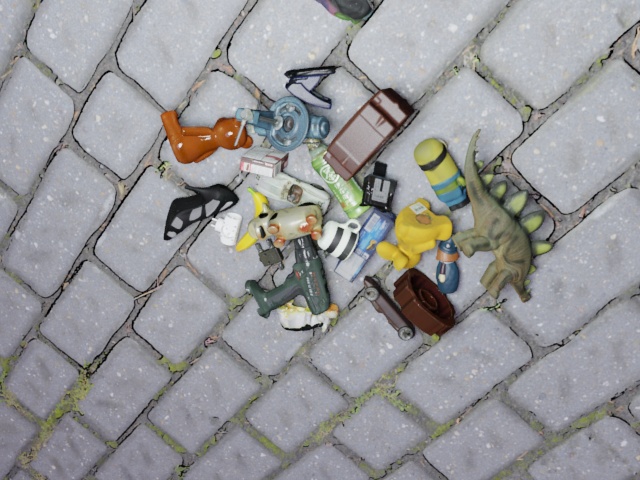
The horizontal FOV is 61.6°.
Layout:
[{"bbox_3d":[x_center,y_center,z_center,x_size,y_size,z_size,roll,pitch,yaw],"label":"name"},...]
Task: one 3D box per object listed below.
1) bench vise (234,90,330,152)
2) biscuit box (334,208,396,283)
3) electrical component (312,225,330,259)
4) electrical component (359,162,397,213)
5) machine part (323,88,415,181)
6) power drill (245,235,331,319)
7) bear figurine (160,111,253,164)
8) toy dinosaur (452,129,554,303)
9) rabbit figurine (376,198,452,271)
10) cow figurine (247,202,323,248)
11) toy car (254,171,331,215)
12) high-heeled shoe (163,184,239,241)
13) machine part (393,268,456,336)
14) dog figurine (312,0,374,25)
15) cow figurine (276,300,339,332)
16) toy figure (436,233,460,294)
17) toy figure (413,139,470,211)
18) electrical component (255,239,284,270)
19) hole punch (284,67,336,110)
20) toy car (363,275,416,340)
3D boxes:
[{"bbox_3d":[-0.107,-0.263,1.194,0.224,0.240,0.128,23,105,31],"label":"bench vise"},{"bbox_3d":[0.113,0.009,1.351,0.059,0.063,0.202,33,114,0],"label":"biscuit box"},{"bbox_3d":[-0.003,-0.003,1.384,0.078,0.045,0.102,-10,107,16],"label":"electrical component"},{"bbox_3d":[0.142,-0.129,1.270,0.075,0.048,0.119,16,82,-10],"label":"electrical component"},{"bbox_3d":[0.107,-0.235,1.184,0.087,0.201,0.201,43,114,-2],"label":"machine part"},{"bbox_3d":[-0.085,0.099,1.387,0.207,0.086,0.232,-24,96,7],"label":"power drill"},{"bbox_3d":[-0.275,-0.266,1.326,0.196,0.120,0.132,-23,60,-5],"label":"bear figurine"},{"bbox_3d":[0.406,-0.025,1.224,0.198,0.105,0.470,-34,118,5],"label":"toy dinosaur"},{"bbox_3d":[0.219,0.013,1.284,0.122,0.162,0.173,39,145,22],"label":"rabbit figurine"},{"bbox_3d":[-0.088,-0.045,1.311,0.195,0.127,0.085,-13,123,16],"label":"cow figurine"},{"bbox_3d":[-0.071,-0.123,1.349,0.202,0.056,0.073,23,114,4],"label":"toy car"},{"bbox_3d":[-0.324,-0.066,1.443,0.145,0.086,0.248,16,137,-26],"label":"high-heeled shoe"},{"bbox_3d":[0.255,0.154,1.316,0.179,0.179,0.056,40,117,-3],"label":"machine part"},{"bbox_3d":[-0.011,-0.537,1.154,0.219,0.108,0.191,-12,110,22],"label":"dog figurine"},{"bbox_3d":[-0.029,0.214,1.460,0.168,0.068,0.098,3,117,16],"label":"cow figurine"},{"bbox_3d":[0.313,0.056,1.319,0.058,0.064,0.154,0,110,15],"label":"toy figure"},{"bbox_3d":[0.284,-0.151,1.234,0.082,0.089,0.180,-28,100,14],"label":"toy figure"},{"bbox_3d":[-0.134,0.044,1.447,0.063,0.021,0.094,-21,105,20],"label":"electrical component"},{"bbox_3d":[-0.021,-0.345,1.217,0.116,0.142,0.092,-1,114,2],"label":"hole punch"},{"bbox_3d":[0.173,0.176,1.385,0.053,0.089,0.202,-39,99,20],"label":"toy car"}]
